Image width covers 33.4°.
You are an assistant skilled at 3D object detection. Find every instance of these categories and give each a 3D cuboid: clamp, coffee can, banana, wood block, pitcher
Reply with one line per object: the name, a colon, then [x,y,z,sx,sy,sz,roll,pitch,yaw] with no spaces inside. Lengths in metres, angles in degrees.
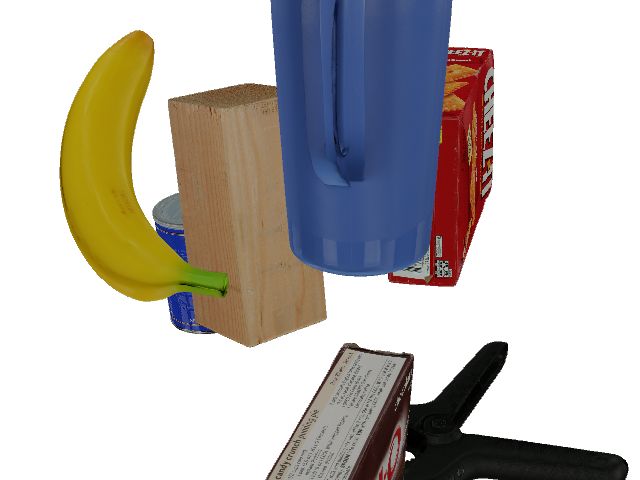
clamp: [0.083,0.135,0.747,0.209,0.036,0.165,-9,29,-12]
coffee can: [-0.134,0.023,1.240,0.103,0.140,0.103,-5,25,2]
banana: [-0.105,-0.037,0.567,0.069,0.198,0.037,-10,-36,-15]
wood block: [-0.063,-0.026,0.930,0.090,0.206,0.091,-18,22,-35]
pitcher: [0.025,-0.098,0.764,0.149,0.243,0.145,-12,25,-27]

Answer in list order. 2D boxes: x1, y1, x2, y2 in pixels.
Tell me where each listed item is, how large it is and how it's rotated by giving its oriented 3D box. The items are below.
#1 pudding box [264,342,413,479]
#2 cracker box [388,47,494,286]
pudding box: [0.009,0.111,0.468,0.039,0.090,0.113,10,28,13]
cracker box: [0.118,-0.076,1.011,0.072,0.164,0.213,5,27,16]
